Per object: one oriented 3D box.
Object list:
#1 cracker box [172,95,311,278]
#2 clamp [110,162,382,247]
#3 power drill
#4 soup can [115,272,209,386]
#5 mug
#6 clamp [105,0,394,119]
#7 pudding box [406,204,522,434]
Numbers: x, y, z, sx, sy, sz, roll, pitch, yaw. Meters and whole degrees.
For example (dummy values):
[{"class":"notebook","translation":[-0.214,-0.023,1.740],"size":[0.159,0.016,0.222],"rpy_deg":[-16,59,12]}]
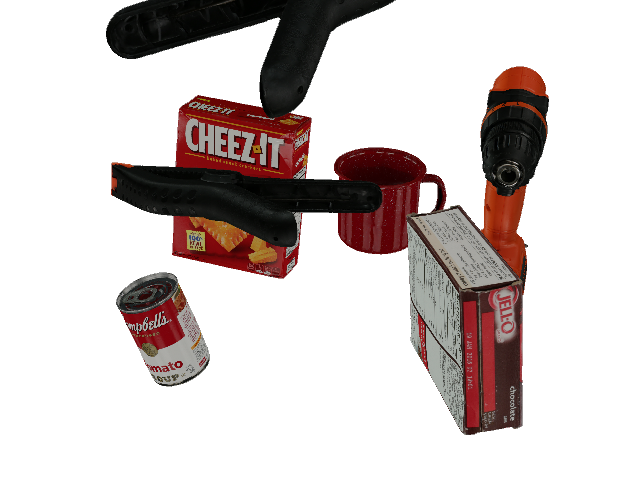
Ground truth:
[{"class":"cracker box","translation":[-0.107,-0.068,1.409],"size":[0.164,0.214,0.072],"rpy_deg":[13,26,14]},{"class":"clamp","translation":[-0.074,-0.032,0.803],"size":[0.210,0.036,0.164],"rpy_deg":[8,13,17]},{"class":"power drill","translation":[0.155,-0.034,0.896],"size":[0.057,0.188,0.184],"rpy_deg":[10,31,10]},{"class":"soup can","translation":[-0.165,0.094,1.124],"size":[0.068,0.102,0.068],"rpy_deg":[-15,29,8]},{"class":"mug","translation":[0.071,-0.040,1.091],"size":[0.117,0.081,0.093],"rpy_deg":[-5,30,-10]},{"class":"clamp","translation":[-0.005,-0.116,0.515],"size":[0.171,0.039,0.120],"rpy_deg":[-35,52,-22]},{"class":"pudding box","translation":[0.080,0.042,0.605],"size":[0.039,0.090,0.113],"rpy_deg":[-8,24,-10]}]
